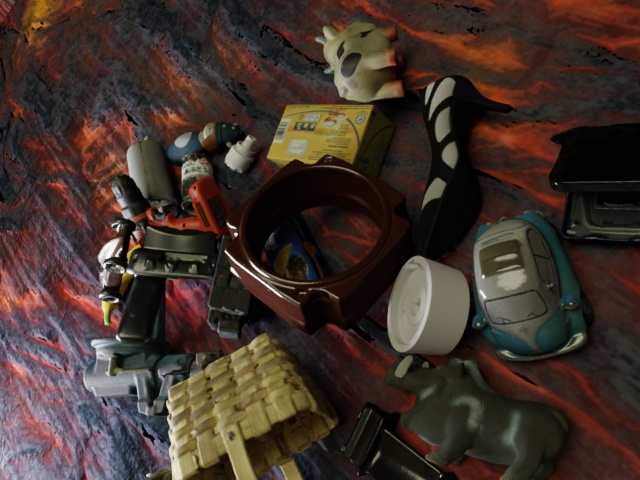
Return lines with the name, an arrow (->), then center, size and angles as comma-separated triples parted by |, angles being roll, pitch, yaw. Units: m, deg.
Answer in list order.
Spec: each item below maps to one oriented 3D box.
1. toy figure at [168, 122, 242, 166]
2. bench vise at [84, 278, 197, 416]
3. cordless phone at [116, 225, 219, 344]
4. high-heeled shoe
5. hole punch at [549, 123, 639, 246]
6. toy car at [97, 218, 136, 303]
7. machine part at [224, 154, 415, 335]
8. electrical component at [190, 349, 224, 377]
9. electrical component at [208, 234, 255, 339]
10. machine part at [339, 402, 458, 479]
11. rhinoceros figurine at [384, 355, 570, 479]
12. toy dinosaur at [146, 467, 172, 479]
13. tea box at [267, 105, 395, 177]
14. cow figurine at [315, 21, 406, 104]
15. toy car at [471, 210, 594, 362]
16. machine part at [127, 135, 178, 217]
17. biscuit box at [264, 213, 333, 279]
toy figure -> -0.215, -0.180, 0.995 | 0.155, 0.057, 0.064 | -19, 77, 29
bench vise -> -0.272, 0.155, 0.854 | 0.224, 0.128, 0.240 | -13, 67, 30
cordless phone -> -0.223, 0.074, 0.809 | 0.147, 0.088, 0.184 | 6, 49, -3
high-heeled shoe -> 0.139, -0.096, 0.677 | 0.145, 0.086, 0.248 | 25, 84, 47
hole punch -> 0.302, -0.057, 0.540 | 0.142, 0.092, 0.116 | 2, 43, 41
toy car -> -0.347, 0.036, 0.905 | 0.202, 0.053, 0.089 | 131, 147, -56
machine part -> -0.001, -0.002, 0.673 | 0.202, 0.087, 0.201 | 34, 67, 28
electrical component -> -0.153, 0.208, 0.761 | 0.045, 0.078, 0.102 | -23, 52, 30
electrical component -> -0.121, 0.072, 0.772 | 0.058, 0.115, 0.134 | 8, 72, -1
machine part -> 0.085, 0.243, 0.594 | 0.139, 0.039, 0.084 | 28, 84, 43
rhinoceros figurine -> 0.149, 0.177, 0.550 | 0.191, 0.073, 0.112 | 13, 80, 40
toy dinosaur -> -0.277, 0.519, 0.704 | 0.192, 0.131, 0.404 | -12, 67, 47
tea box -> 0.014, -0.144, 0.796 | 0.170, 0.068, 0.098 | 15, 80, 39
cow figurine -> 0.057, -0.264, 0.789 | 0.127, 0.085, 0.195 | -9, 39, 13
toy car -> 0.204, 0.038, 0.550 | 0.109, 0.102, 0.161 | -17, 63, 30
machine part -> -0.325, -0.111, 1.035 | 0.079, 0.079, 0.243 | -38, 53, 19
biscuit box -> -0.036, 0.023, 0.765 | 0.059, 0.062, 0.203 | -40, 52, 15
